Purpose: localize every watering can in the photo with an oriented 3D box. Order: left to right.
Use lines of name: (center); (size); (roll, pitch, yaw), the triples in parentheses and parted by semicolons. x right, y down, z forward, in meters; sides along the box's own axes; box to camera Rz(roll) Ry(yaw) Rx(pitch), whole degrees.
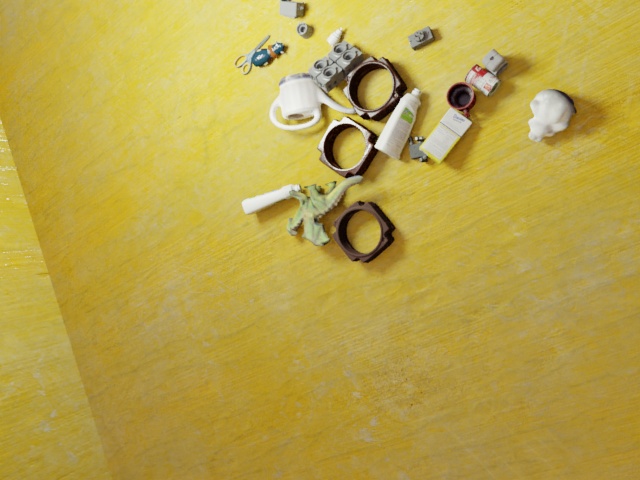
watering can: (-0.036, -0.549, 2.014); (0.347, 0.226, 0.103); (-9, -7, 12)

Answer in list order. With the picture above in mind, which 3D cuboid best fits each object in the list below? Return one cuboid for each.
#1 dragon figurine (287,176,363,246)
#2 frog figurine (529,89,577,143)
dragon figurine: (0.006, -0.099, 1.958); (0.408, 0.243, 0.122); (-8, -4, 43)
frog figurine: (0.719, -0.393, 1.633); (0.137, 0.159, 0.123); (43, 7, -2)
